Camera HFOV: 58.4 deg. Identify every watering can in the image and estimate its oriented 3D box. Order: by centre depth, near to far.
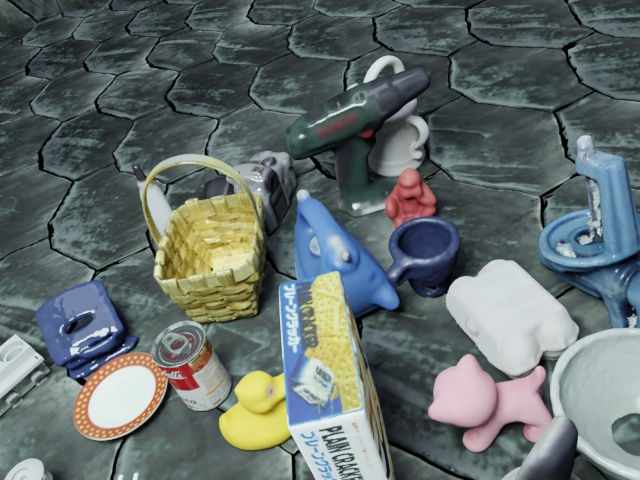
[{"bbox_3d":[0.108,-0.213,0.958,0.172,0.194,0.101,10,48,28],"label":"watering can"}]

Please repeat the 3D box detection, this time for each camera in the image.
[{"bbox_3d":[-0.126,-0.091,0.977,0.136,0.101,0.143,2,45,21],"label":"camera"}]

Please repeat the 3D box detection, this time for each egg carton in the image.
[{"bbox_3d":[0.222,0.091,0.681,0.107,0.069,0.150,-26,42,-9],"label":"egg carton"}]

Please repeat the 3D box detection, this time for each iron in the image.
[{"bbox_3d":[0.007,0.003,0.797,0.119,0.142,0.257,-24,41,-8],"label":"iron"}]

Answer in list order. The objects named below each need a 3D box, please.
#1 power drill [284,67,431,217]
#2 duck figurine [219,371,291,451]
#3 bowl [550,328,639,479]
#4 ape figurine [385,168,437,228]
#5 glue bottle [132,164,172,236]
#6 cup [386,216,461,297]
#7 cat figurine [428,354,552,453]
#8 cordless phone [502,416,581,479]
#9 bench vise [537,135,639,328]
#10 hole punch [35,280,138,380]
[{"bbox_3d":[0.069,-0.144,0.885,0.229,0.209,0.075,-16,41,1],"label":"power drill"},{"bbox_3d":[-0.072,0.189,0.662,0.104,0.086,0.077,-22,41,-5],"label":"duck figurine"},{"bbox_3d":[0.311,0.172,0.557,0.167,0.075,0.167,-10,42,9],"label":"bowl"},{"bbox_3d":[0.137,-0.068,0.867,0.077,0.092,0.076,8,47,26],"label":"ape figurine"},{"bbox_3d":[-0.262,-0.053,0.927,0.037,0.173,0.078,-28,42,-12],"label":"glue bottle"},{"bbox_3d":[0.133,0.038,0.750,0.091,0.095,0.118,25,56,38],"label":"cup"},{"bbox_3d":[0.171,0.160,0.586,0.127,0.118,0.067,-14,41,4],"label":"cat figurine"},{"bbox_3d":[0.159,0.227,0.465,0.093,0.185,0.148,22,55,37],"label":"cordless phone"},{"bbox_3d":[0.337,-0.004,0.630,0.206,0.220,0.122,27,58,39],"label":"bench vise"},{"bbox_3d":[-0.334,0.126,0.818,0.109,0.091,0.100,-30,42,-14],"label":"hole punch"}]
